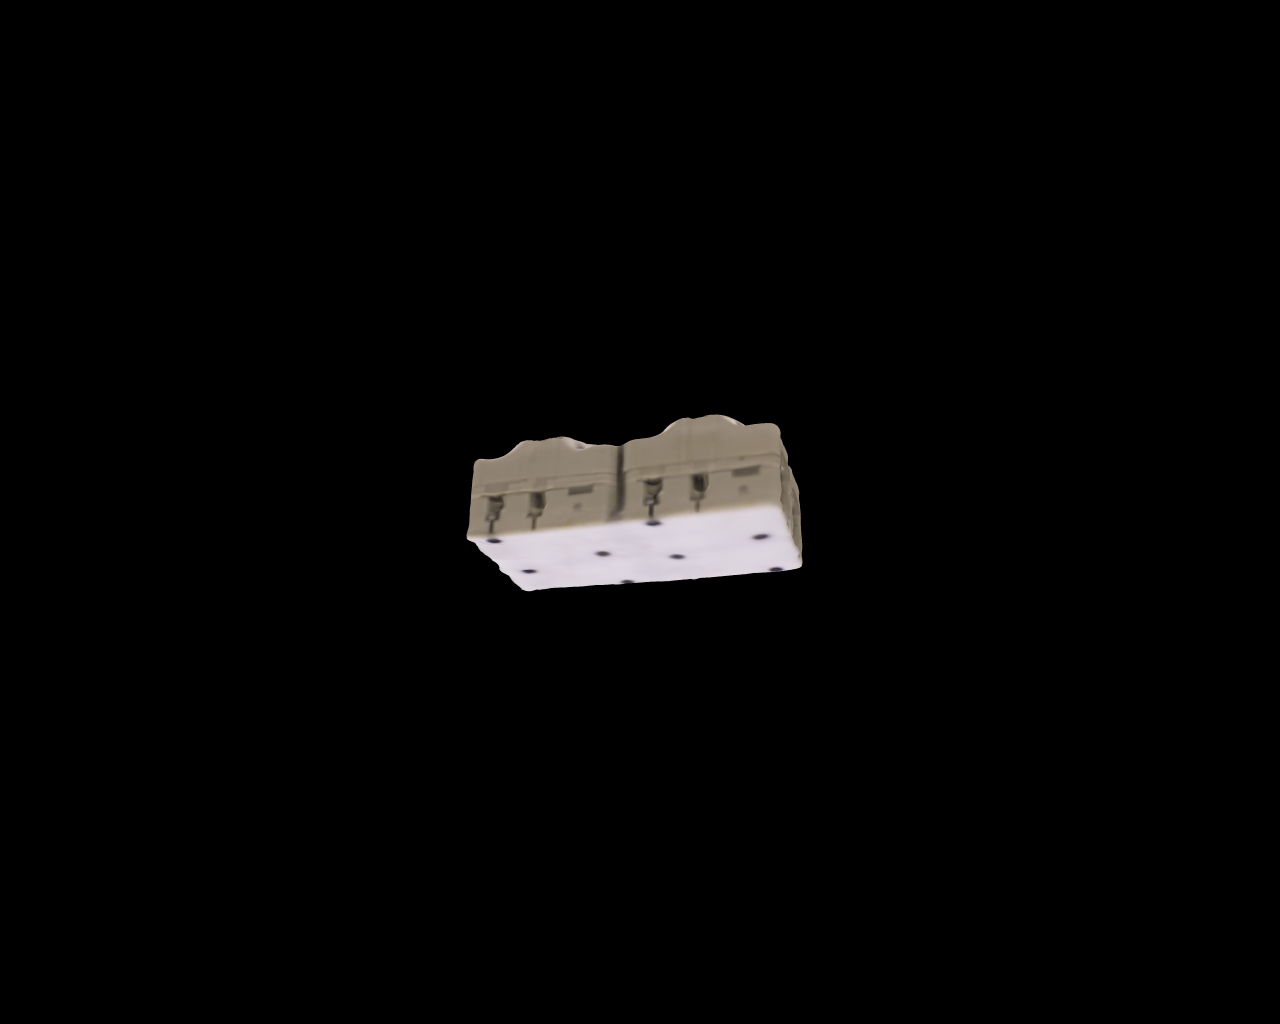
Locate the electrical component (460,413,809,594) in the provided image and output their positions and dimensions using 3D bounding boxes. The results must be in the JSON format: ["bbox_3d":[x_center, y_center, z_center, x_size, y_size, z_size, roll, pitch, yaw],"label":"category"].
[{"bbox_3d":[0.001,-0.003,0.650,0.186,0.060,0.105,-6,-23,14],"label":"electrical component"}]
